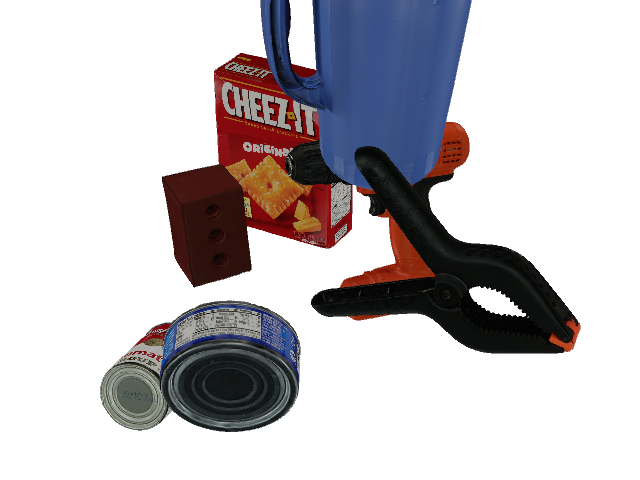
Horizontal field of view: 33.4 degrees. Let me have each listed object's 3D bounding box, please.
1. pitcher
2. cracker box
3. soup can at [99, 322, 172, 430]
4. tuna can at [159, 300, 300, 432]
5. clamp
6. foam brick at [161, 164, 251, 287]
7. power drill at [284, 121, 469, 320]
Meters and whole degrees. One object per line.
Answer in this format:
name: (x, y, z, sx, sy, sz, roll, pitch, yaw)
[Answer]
pitcher: (0.044, -0.157, 0.869, 0.149, 0.243, 0.144, 18, 49, 14)
cracker box: (-0.046, -0.109, 1.327, 0.164, 0.214, 0.072, 17, 37, 24)
soup can: (-0.155, 0.126, 0.997, 0.068, 0.068, 0.102, 0, 16, 14)
tuna can: (-0.055, 0.078, 0.649, 0.086, 0.086, 0.033, 0, 42, -1)
clamp: (0.097, 0.023, 0.806, 0.210, 0.165, 0.036, 19, 40, 15)
foam brick: (-0.091, -0.013, 0.856, 0.053, 0.078, 0.051, -16, 31, -18)
power drill: (0.055, -0.019, 1.029, 0.184, 0.188, 0.057, -9, 27, -18)
